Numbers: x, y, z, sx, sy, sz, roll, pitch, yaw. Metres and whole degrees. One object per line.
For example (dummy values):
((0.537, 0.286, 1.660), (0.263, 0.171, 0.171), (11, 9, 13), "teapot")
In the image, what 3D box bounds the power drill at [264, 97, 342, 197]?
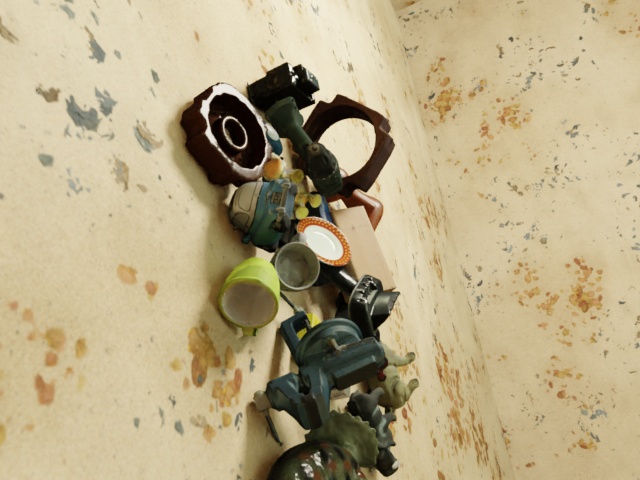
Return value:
((-0.026, -0.192, 1.085), (0.207, 0.086, 0.231), (50, -1, 24), "power drill")

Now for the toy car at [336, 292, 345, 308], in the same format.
((0.083, 0.090, 1.275), (0.089, 0.053, 0.202), (11, 57, -14), "toy car")

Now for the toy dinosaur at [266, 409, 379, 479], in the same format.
((-0.012, 0.374, 0.821), (0.404, 0.131, 0.192), (17, 46, -59), "toy dinosaur")

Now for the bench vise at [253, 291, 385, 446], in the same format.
((-0.019, 0.194, 0.895), (0.128, 0.224, 0.241), (62, -6, -35), "bench vise")

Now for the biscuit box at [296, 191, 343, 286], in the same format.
((-0.002, -0.004, 1.172), (0.059, 0.063, 0.202), (6, 69, -67), "biscuit box")

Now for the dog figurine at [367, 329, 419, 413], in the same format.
((0.124, 0.294, 1.232), (0.190, 0.121, 0.172), (35, 37, -35), "dog figurine")

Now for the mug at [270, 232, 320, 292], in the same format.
((-0.055, 0.043, 0.949), (0.081, 0.107, 0.109), (14, 71, -19), "mug")

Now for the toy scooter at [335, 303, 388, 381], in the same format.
((0.093, 0.220, 1.118), (0.135, 0.075, 0.184), (53, 11, -29), "toy scooter")

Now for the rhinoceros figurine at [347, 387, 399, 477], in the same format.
((0.120, 0.408, 1.145), (0.190, 0.073, 0.112), (68, 21, -9), "rhinoceros figurine")

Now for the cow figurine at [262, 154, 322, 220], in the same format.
((-0.075, -0.119, 1.067), (0.098, 0.068, 0.167), (37, -10, 46), "cow figurine")

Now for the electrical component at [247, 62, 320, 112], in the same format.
((-0.072, -0.319, 1.147), (0.115, 0.134, 0.058), (11, 63, -63), "electrical component")

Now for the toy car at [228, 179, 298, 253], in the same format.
((-0.103, -0.048, 0.910), (0.161, 0.103, 0.109), (132, -30, -69), "toy car")

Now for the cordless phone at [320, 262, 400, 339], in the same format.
((0.054, 0.100, 1.053), (0.184, 0.088, 0.146), (37, 26, 4), "cordless phone")

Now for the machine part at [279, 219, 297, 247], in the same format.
((-0.051, 0.007, 1.087), (0.138, 0.039, 0.084), (53, 24, -36), "machine part")

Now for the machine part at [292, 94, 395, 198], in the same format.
((0.055, -0.213, 1.234), (0.201, 0.201, 0.087), (-59, 158, 1), "machine part")

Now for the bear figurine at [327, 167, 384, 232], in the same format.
((0.063, -0.096, 1.355), (0.195, 0.120, 0.132), (33, 83, -21), "bear figurine")

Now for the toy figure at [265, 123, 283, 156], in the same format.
((-0.130, -0.218, 1.044), (0.064, 0.058, 0.154), (40, -5, 46), "toy figure")

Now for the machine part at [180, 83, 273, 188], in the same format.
((-0.158, -0.177, 0.921), (0.179, 0.056, 0.179), (31, 51, -46), "machine part")
